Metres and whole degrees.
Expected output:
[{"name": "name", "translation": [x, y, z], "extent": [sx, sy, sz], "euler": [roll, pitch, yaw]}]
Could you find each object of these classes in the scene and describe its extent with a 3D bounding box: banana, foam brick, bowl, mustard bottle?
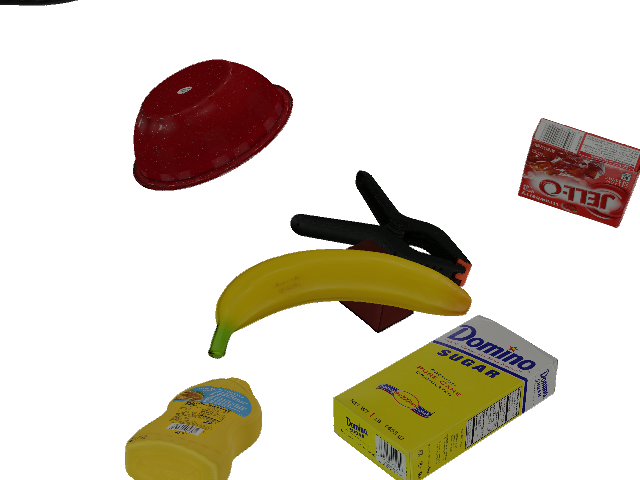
[{"name": "banana", "translation": [0.008, 0.037, 0.750], "extent": [0.197, 0.069, 0.037], "euler": [-9, -21, -19]}, {"name": "foam brick", "translation": [0.053, 0.044, 1.066], "extent": [0.052, 0.051, 0.078], "euler": [-25, 47, -35]}, {"name": "bowl", "translation": [-0.109, -0.115, 0.961], "extent": [0.162, 0.055, 0.162], "euler": [-19, 33, 13]}, {"name": "mustard bottle", "translation": [-0.111, 0.184, 1.060], "extent": [0.096, 0.058, 0.191], "euler": [8, 18, 15]}]

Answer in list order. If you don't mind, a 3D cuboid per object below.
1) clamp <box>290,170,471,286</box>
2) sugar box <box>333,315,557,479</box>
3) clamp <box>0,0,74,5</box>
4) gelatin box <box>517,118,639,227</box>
[{"name": "clamp", "translation": [0.078, -0.004, 1.266], "extent": [0.210, 0.036, 0.164], "euler": [35, 41, 25]}, {"name": "sugar box", "translation": [0.106, 0.129, 0.892], "extent": [0.175, 0.048, 0.093], "euler": [-28, 40, -31]}, {"name": "clamp", "translation": [-0.127, -0.158, 0.585], "extent": [0.171, 0.039, 0.120], "euler": [-11, 25, -26]}, {"name": "gelatin box", "translation": [0.213, -0.054, 0.876], "extent": [0.089, 0.030, 0.073], "euler": [21, -33, 14]}]
